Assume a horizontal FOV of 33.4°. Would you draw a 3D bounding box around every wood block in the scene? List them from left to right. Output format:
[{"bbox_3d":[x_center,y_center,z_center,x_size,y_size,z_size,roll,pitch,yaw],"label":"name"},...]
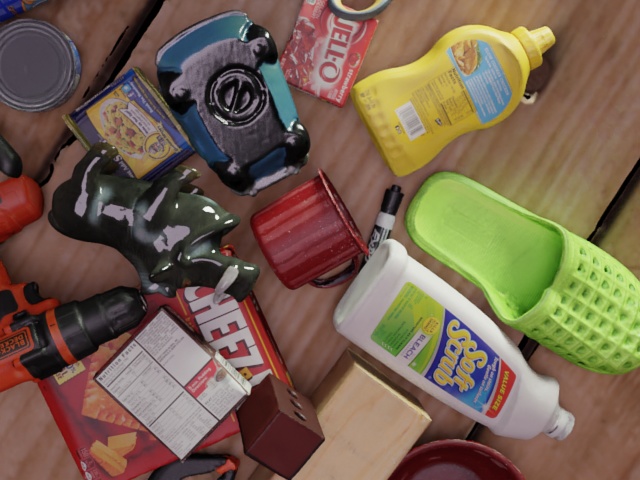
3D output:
[{"bbox_3d":[0.003,0.217,1.004,0.090,0.091,0.206,37,92,-5],"label":"wood block"}]

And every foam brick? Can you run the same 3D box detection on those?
[{"bbox_3d":[-0.036,0.164,0.940,0.053,0.078,0.051,35,99,-19],"label":"foam brick"}]

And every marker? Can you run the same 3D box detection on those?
[{"bbox_3d":[0.055,0.005,1.024,0.020,0.020,0.121,18,94,-3],"label":"marker"}]

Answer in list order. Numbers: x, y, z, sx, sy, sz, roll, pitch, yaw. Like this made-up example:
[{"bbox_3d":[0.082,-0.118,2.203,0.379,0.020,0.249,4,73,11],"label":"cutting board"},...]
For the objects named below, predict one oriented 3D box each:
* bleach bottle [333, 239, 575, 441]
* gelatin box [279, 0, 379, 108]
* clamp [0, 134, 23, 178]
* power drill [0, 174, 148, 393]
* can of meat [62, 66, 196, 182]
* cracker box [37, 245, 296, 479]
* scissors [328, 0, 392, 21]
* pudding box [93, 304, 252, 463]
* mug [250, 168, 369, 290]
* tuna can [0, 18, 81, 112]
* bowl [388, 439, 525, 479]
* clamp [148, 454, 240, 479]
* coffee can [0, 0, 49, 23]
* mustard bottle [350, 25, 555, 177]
[{"bbox_3d":[0.139,0.108,1.004,0.250,0.068,0.102,33,99,-12],"label":"bleach bottle"},{"bbox_3d":[0.005,-0.179,1.003,0.073,0.030,0.089,23,94,-3],"label":"gelatin box"},{"bbox_3d":[-0.372,-0.134,0.988,0.165,0.036,0.210,-18,87,17],"label":"clamp"},{"bbox_3d":[-0.263,0.035,0.958,0.184,0.057,0.188,-24,62,-4],"label":"power drill"},{"bbox_3d":[-0.174,-0.099,0.993,0.084,0.057,0.102,-37,95,0],"label":"can of meat"},{"bbox_3d":[-0.149,0.121,1.003,0.213,0.072,0.164,-24,95,0],"label":"cracker box"},{"bbox_3d":[0.091,-0.238,0.993,0.201,0.016,0.096,8,68,-2],"label":"scissors"},{"bbox_3d":[-0.130,0.127,0.949,0.113,0.039,0.090,44,91,-2],"label":"pudding box"},{"bbox_3d":[-0.007,0.001,0.995,0.081,0.093,0.117,-30,129,6],"label":"mug"},{"bbox_3d":[-0.268,-0.162,0.997,0.086,0.034,0.086,0,95,-1],"label":"tuna can"},{"bbox_3d":[0.123,0.265,1.028,0.162,0.055,0.162,0,95,-1],"label":"bowl"},{"bbox_3d":[-0.158,0.256,1.031,0.171,0.039,0.120,-45,93,-1],"label":"clamp"},{"bbox_3d":[-0.262,-0.262,0.955,0.140,0.103,0.103,-24,95,1],"label":"coffee can"},{"bbox_3d":[0.131,-0.144,0.993,0.191,0.058,0.096,-29,107,1],"label":"mustard bottle"}]
